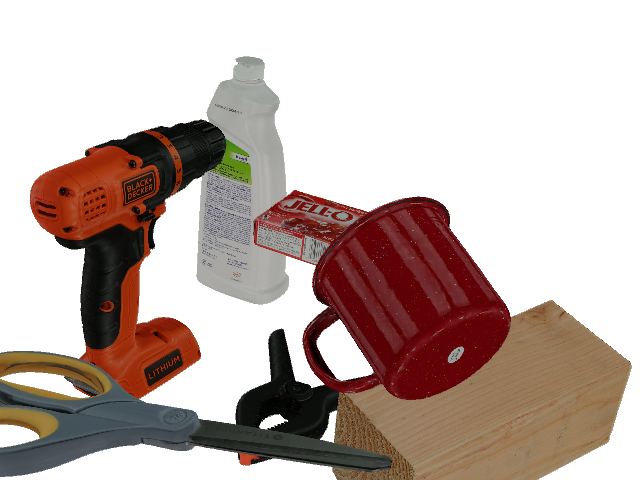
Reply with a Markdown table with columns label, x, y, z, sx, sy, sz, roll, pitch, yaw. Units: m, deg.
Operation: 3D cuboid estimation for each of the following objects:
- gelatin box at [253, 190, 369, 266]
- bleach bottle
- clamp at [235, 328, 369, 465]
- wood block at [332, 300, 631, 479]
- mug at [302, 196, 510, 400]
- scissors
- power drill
| label | x | y | z | sx | sy | sz | roll | pitch | yaw |
| --- | --- | --- | --- | --- | --- | --- | --- | --- | --- |
| gelatin box | -0.004 | -0.010 | 0.943 | 0.089 | 0.030 | 0.073 | 18 | 31 | 23 |
| bleach bottle | -0.075 | -0.064 | 1.115 | 0.103 | 0.251 | 0.068 | 18 | 27 | 24 |
| clamp | -0.014 | 0.164 | 1.090 | 0.165 | 0.036 | 0.209 | 12 | 29 | 18 |
| wood block | 0.120 | 0.133 | 0.800 | 0.205 | 0.090 | 0.091 | -19 | 41 | -29 |
| mug | 0.044 | 0.043 | 0.608 | 0.117 | 0.081 | 0.093 | -33 | -33 | 0 |
| scissors | -0.080 | 0.088 | 0.460 | 0.202 | 0.016 | 0.096 | 14 | 27 | 26 |
| power drill | -0.131 | 0.012 | 0.792 | 0.057 | 0.188 | 0.184 | 13 | 25 | 32 |
